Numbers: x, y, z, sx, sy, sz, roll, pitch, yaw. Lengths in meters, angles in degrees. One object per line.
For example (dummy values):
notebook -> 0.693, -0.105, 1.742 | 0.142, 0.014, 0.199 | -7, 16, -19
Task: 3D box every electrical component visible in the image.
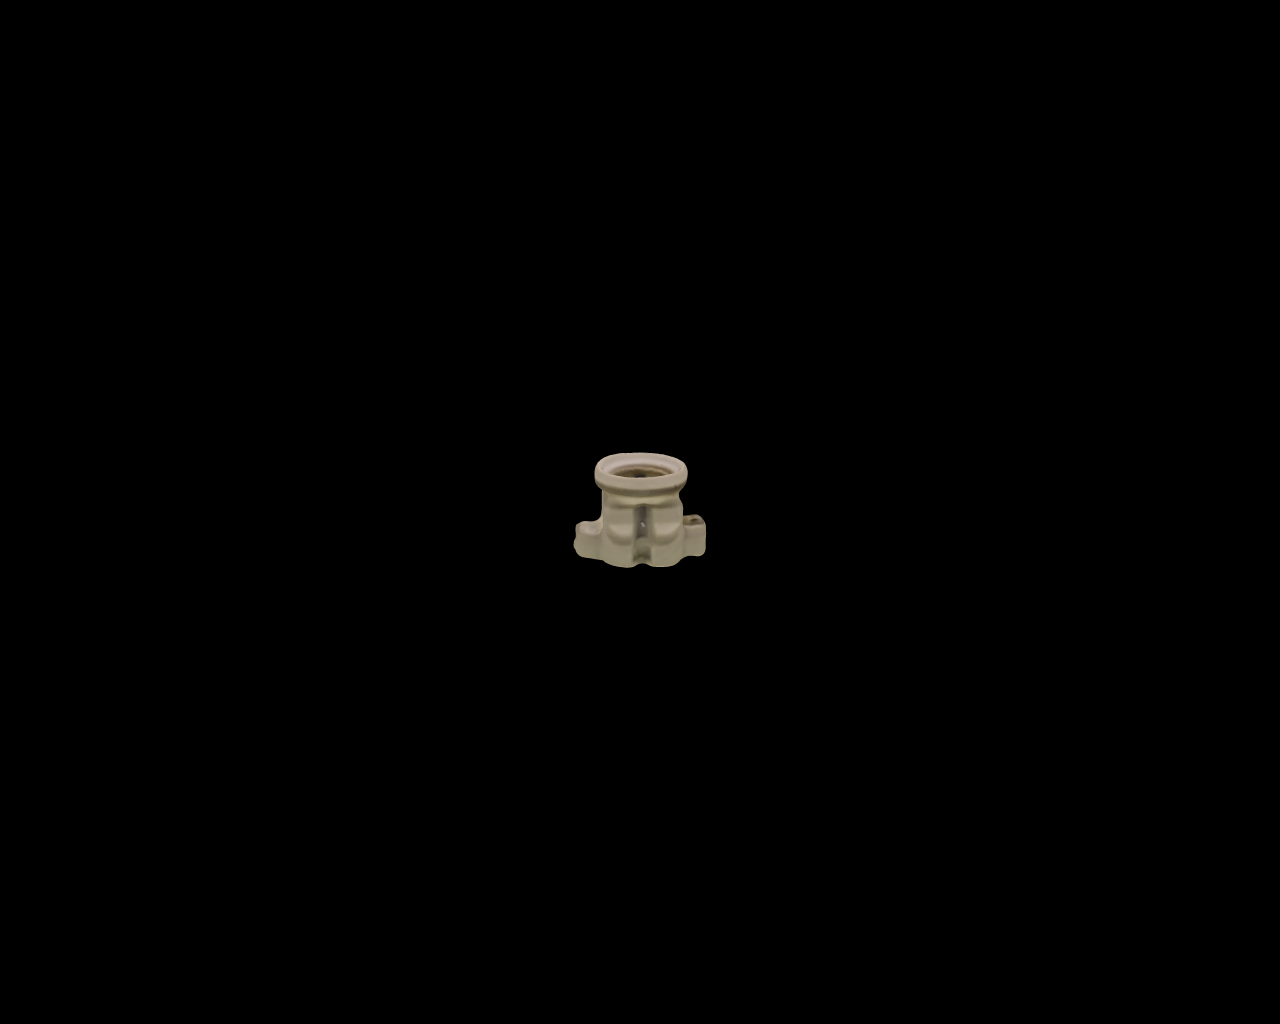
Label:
electrical component -> 0.001, -0.003, 0.650 | 0.078, 0.056, 0.058 | -1, 20, -2
